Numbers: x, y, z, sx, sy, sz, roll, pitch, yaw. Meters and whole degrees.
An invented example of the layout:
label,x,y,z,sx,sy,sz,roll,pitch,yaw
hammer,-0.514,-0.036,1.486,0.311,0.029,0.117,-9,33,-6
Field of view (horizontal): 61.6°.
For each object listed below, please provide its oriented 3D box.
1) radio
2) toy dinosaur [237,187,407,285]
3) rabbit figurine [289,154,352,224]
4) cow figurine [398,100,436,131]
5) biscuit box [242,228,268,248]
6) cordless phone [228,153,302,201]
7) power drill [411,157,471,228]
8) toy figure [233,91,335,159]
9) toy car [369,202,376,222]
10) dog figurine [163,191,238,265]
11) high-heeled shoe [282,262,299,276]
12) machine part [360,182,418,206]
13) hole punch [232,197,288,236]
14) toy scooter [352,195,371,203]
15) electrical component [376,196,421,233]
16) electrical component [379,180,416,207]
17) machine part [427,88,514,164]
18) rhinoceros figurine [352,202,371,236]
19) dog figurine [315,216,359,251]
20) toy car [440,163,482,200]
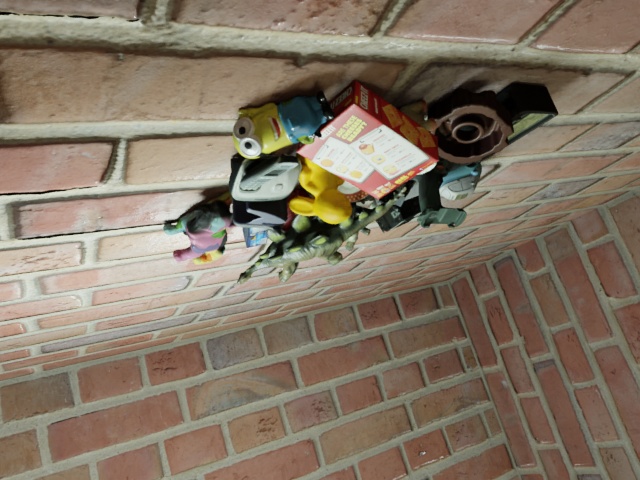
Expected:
label,x,y,z,sx,sy,sz,roll,pitch,yaw
radio,0.397,-0.257,1.211,0.131,0.073,0.229,-5,160,-38
toy dinosaur,-0.003,-0.004,1.291,0.471,0.105,0.198,-27,161,7
rabbit figurine,0.003,-0.107,1.127,0.122,0.173,0.162,-6,157,-47
cow figurine,0.152,-0.201,1.122,0.127,0.085,0.194,-12,161,-11
biscuit box,-0.165,-0.041,1.385,0.059,0.063,0.202,-14,165,-14
cordless phone,-0.078,-0.133,1.024,0.146,0.088,0.184,-4,174,-39
power drill,0.290,-0.133,1.289,0.232,0.207,0.086,-2,156,-10
toy figure,-0.064,-0.193,0.924,0.180,0.082,0.089,-22,162,7
toy car,0.237,-0.102,1.628,0.202,0.056,0.073,-14,159,-17
dog figurine,-0.246,-0.031,1.256,0.219,0.108,0.191,-28,161,28
high-heeled shoe,-0.064,0.004,1.496,0.086,0.145,0.249,-10,165,-29
machine part,0.222,-0.143,1.419,0.243,0.079,0.079,-19,165,11
hole punch,-0.122,-0.089,1.147,0.116,0.142,0.092,3,154,-23
toy scooter,0.077,-0.135,1.298,0.184,0.075,0.135,-13,164,-26
electrical component,0.239,-0.081,1.514,0.134,0.058,0.115,-25,174,-32
electrical component,0.183,-0.120,1.334,0.119,0.075,0.047,-59,172,-28
machine part,0.306,-0.233,1.111,0.179,0.056,0.179,6,149,4
rhinoceros figurine,0.100,-0.067,1.445,0.073,0.112,0.190,-61,168,3
dog figurine,0.057,-0.053,1.554,0.172,0.121,0.190,-47,161,-30
toy car,0.376,-0.163,1.473,0.162,0.103,0.109,-18,164,-5
